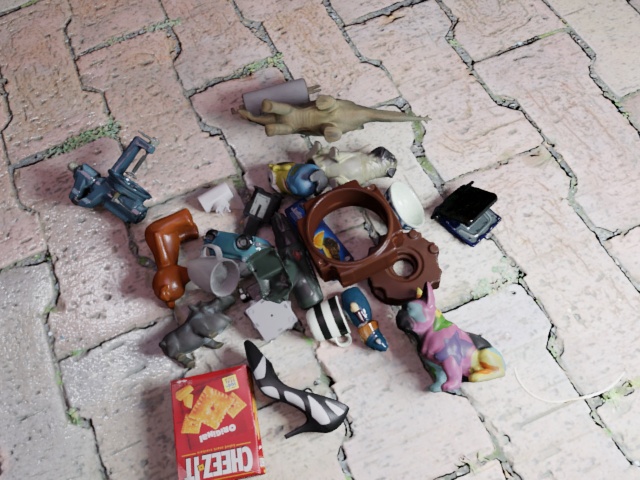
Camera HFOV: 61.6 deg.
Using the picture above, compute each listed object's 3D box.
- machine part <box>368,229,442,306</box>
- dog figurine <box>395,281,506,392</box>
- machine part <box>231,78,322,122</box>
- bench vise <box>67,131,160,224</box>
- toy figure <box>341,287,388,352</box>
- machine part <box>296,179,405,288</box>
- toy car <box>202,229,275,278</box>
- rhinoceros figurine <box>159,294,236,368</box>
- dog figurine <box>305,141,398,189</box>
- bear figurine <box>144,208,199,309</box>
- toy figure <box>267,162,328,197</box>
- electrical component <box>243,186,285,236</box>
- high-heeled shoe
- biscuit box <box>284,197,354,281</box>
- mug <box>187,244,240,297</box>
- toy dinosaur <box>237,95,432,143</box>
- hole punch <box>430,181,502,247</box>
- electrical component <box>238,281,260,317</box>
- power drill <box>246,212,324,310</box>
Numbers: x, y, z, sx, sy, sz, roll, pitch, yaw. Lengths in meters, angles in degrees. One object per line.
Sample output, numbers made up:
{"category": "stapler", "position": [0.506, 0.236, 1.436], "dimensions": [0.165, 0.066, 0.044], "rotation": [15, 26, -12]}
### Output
{"category": "machine part", "position": [0.187, 0.062, 1.206], "dimensions": [0.179, 0.056, 0.179], "rotation": [-2, 67, 5]}
{"category": "dog figurine", "position": [0.259, 0.189, 1.091], "dimensions": [0.192, 0.108, 0.219], "rotation": [-13, 78, -7]}
{"category": "machine part", "position": [-0.115, -0.366, 1.407], "dimensions": [0.243, 0.079, 0.079], "rotation": [-15, 66, -4]}
{"category": "bench vise", "position": [-0.487, -0.163, 1.311], "dimensions": [0.224, 0.129, 0.240], "rotation": [36, 91, 10]}
{"category": "toy figure", "position": [0.097, 0.175, 1.158], "dimensions": [0.064, 0.058, 0.154], "rotation": [-5, 59, -42]}
{"category": "machine part", "position": [0.064, -0.017, 1.159], "dimensions": [0.201, 0.087, 0.201], "rotation": [-25, 66, -3]}
{"category": "toy car", "position": [-0.192, 0.035, 1.223], "dimensions": [0.162, 0.109, 0.103], "rotation": [7, 84, 17]}
{"category": "rhinoceros figurine", "position": [-0.261, 0.190, 1.178], "dimensions": [0.190, 0.073, 0.112], "rotation": [-41, 59, -11]}
{"category": "dog figurine", "position": [0.074, -0.180, 1.317], "dimensions": [0.190, 0.121, 0.173], "rotation": [-8, 23, -35]}
{"category": "bear figurine", "position": [-0.327, 0.046, 1.218], "dimensions": [0.132, 0.120, 0.196], "rotation": [-19, 68, -8]}
{"category": "toy figure", "position": [-0.051, -0.143, 1.269], "dimensions": [0.089, 0.180, 0.082], "rotation": [-13, 104, -41]}
{"category": "electrical component", "position": [-0.141, -0.064, 1.286], "dimensions": [0.075, 0.047, 0.119], "rotation": [19, 92, 15]}
{"category": "high-heeled shoe", "position": [-0.052, 0.289, 1.111], "dimensions": [0.145, 0.086, 0.249], "rotation": [-26, 71, -11]}
{"category": "biscuit box", "position": [-0.003, -0.004, 1.246], "dimensions": [0.063, 0.059, 0.203], "rotation": [-34, 68, -11]}
{"category": "mug", "position": [-0.241, 0.061, 1.163], "dimensions": [0.107, 0.109, 0.081], "rotation": [10, 28, 39]}
{"category": "toy dinosaur", "position": [0.027, -0.295, 1.294], "dimensions": [0.472, 0.198, 0.105], "rotation": [7, 106, 13]}
{"category": "hole punch", "position": [0.344, -0.058, 1.241], "dimensions": [0.142, 0.092, 0.116], "rotation": [-43, 40, -11]}
{"category": "electrical component", "position": [-0.138, 0.116, 1.211], "dimensions": [0.102, 0.045, 0.078], "rotation": [-26, 65, -7]}
{"category": "power drill", "position": [-0.080, 0.048, 1.148], "dimensions": [0.086, 0.207, 0.232], "rotation": [-26, 86, 12]}
